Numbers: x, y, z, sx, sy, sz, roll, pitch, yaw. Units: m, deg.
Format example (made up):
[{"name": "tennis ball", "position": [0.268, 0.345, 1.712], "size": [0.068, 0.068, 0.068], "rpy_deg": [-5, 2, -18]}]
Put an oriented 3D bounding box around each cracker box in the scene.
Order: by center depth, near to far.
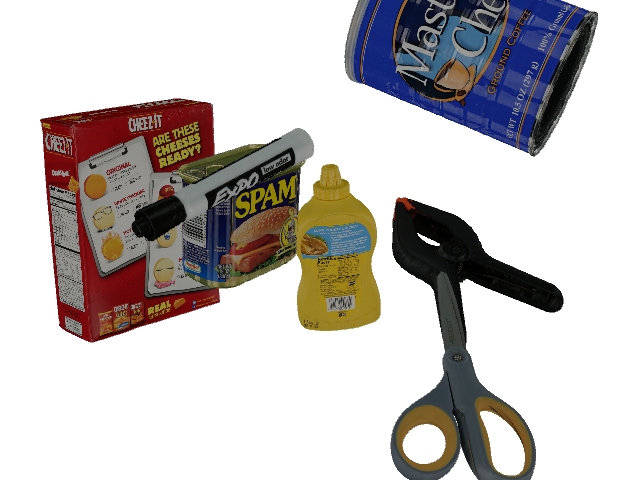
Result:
[{"name": "cracker box", "position": [-0.185, -0.025, 1.062], "size": [0.163, 0.214, 0.072], "rpy_deg": [-16, 22, -42]}]

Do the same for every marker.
[{"name": "marker", "position": [-0.054, -0.032, 0.596], "size": [0.120, 0.020, 0.020], "rpy_deg": [-30, 17, -31]}]

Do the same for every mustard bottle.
[{"name": "mustard bottle", "position": [0.016, 0.006, 1.212], "size": [0.096, 0.192, 0.058], "rpy_deg": [-5, 24, -3]}]

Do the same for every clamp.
[{"name": "clamp", "position": [0.126, 0.021, 0.924], "size": [0.120, 0.039, 0.171], "rpy_deg": [-8, 47, -26]}]

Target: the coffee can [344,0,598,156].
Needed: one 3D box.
[{"name": "coffee can", "position": [0.101, -0.131, 0.725], "size": [0.140, 0.103, 0.102], "rpy_deg": [25, 7, 16]}]

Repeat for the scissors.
[{"name": "scissors", "position": [0.074, 0.090, 0.702], "size": [0.096, 0.016, 0.202], "rpy_deg": [-10, 38, -12]}]

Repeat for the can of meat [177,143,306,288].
[{"name": "can of meat", "position": [-0.060, -0.019, 0.811], "size": [0.058, 0.084, 0.101], "rpy_deg": [20, 28, 34]}]
